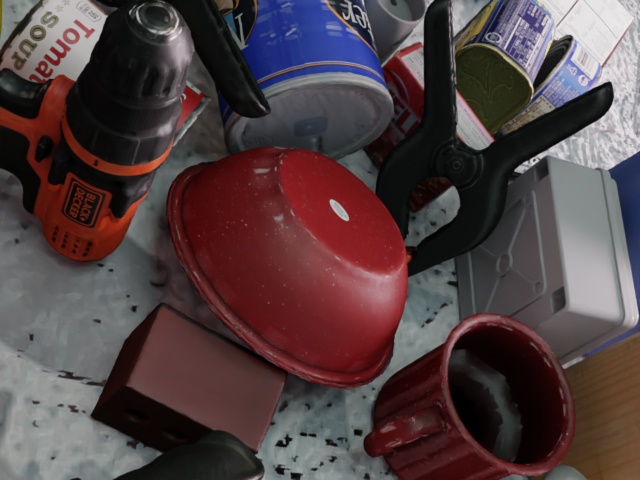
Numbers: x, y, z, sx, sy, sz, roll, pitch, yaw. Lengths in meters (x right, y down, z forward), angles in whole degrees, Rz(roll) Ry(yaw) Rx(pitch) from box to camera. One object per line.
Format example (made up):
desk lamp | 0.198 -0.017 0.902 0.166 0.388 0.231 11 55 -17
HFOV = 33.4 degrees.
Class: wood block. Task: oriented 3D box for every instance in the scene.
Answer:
wood block | 0.220 0.101 0.617 0.090 0.206 0.091 12 60 -27

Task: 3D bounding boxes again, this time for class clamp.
clamp | 0.095 -0.048 0.641 0.120 0.171 0.039 24 18 14
clamp | -0.074 -0.179 0.617 0.210 0.036 0.164 29 87 26

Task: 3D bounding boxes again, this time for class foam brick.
foam brick | -0.066 0.079 0.545 0.078 0.053 0.051 30 52 -15

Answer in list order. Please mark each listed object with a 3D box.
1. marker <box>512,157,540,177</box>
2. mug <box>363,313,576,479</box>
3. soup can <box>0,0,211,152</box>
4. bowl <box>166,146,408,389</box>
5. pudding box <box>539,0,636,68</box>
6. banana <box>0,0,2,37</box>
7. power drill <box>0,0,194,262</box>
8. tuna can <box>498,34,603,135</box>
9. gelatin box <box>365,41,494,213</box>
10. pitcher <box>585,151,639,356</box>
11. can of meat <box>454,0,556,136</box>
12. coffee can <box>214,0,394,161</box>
marker | 0.163 -0.051 0.788 0.121 0.020 0.020 12 59 -27
mug | 0.075 0.101 0.604 0.117 0.082 0.093 -13 72 -37
soup can | -0.120 -0.084 0.590 0.102 0.069 0.068 39 50 -9
bowl | -0.004 0.001 0.593 0.162 0.055 0.162 32 31 -22
pudding box | 0.200 -0.178 0.871 0.090 0.039 0.113 45 51 -5
banana | -0.225 -0.175 0.598 0.069 0.037 0.198 -34 84 -23
power drill | -0.158 -0.077 0.500 0.187 0.185 0.057 28 52 -5
tuna can | 0.163 -0.106 0.776 0.033 0.086 0.086 41 50 -9
gelatin box | 0.063 -0.073 0.699 0.030 0.073 0.089 -34 86 -40
pitcher | 0.261 -0.010 0.681 0.149 0.243 0.145 7 64 -25
can of meat | 0.110 -0.115 0.737 0.057 0.102 0.083 38 48 -8
coffee can | -0.020 -0.128 0.657 0.102 0.103 0.140 2 64 -32
